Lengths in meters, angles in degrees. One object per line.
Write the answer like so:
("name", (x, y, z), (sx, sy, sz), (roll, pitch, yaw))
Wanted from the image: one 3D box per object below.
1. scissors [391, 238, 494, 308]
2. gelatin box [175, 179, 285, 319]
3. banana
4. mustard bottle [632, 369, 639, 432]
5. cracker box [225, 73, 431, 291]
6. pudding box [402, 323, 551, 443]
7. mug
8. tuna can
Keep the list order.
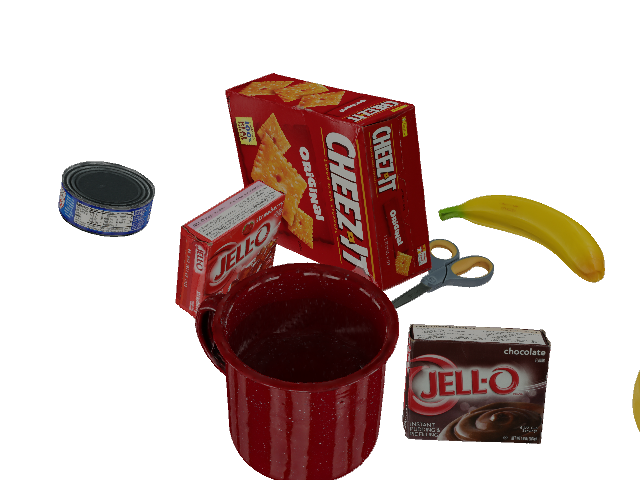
("scissors", (0.122, 0.038, 1.263), (0.201, 0.016, 0.096), (-11, 40, -36))
("gelatin box", (-0.066, 0.006, 0.781), (0.030, 0.073, 0.089), (30, 41, 22))
("banana", (0.207, -0.007, 1.031), (0.069, 0.037, 0.198), (-39, 38, -24))
("mustard bottle", (0.222, 0.099, 0.573), (0.096, 0.058, 0.191), (-5, 36, -2))
("cracker box", (0.004, -0.061, 1.023), (0.072, 0.164, 0.214), (-25, 29, -30))
("pudding box", (0.126, 0.116, 0.868), (0.113, 0.090, 0.039), (1, 21, 0))
("mug", (-0.018, 0.067, 0.559), (0.117, 0.081, 0.093), (22, 43, 24))
("tuna can", (-0.198, -0.038, 0.988), (0.086, 0.034, 0.086), (12, 28, -7))
